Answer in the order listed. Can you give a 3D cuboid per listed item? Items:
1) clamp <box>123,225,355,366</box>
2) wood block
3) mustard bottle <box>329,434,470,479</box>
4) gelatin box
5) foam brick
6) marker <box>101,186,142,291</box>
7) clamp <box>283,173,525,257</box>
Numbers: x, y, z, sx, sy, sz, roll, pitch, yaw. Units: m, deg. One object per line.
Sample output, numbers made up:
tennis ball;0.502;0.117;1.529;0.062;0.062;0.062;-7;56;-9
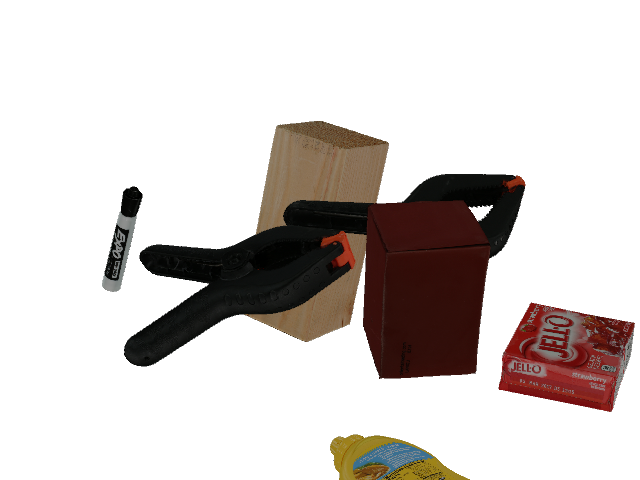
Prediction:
clamp;-0.062;0.035;0.757;0.172;0.120;0.039;-12;-47;18
wood block;-0.007;-0.013;1.117;0.090;0.206;0.090;21;20;28
mustard bottle;0.073;0.224;0.965;0.096;0.058;0.192;-18;27;-33
gelatin box;0.165;0.075;0.709;0.073;0.030;0.089;10;23;21
foam brick;0.052;0.024;0.543;0.053;0.078;0.051;-2;31;-7
marker;-0.192;-0.001;1.035;0.020;0.121;0.020;14;34;-10
clamp;0.095;-0.001;0.897;0.209;0.036;0.165;-18;51;-22
